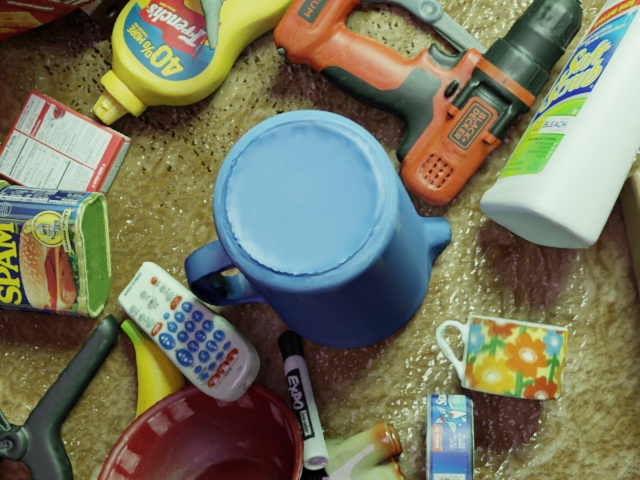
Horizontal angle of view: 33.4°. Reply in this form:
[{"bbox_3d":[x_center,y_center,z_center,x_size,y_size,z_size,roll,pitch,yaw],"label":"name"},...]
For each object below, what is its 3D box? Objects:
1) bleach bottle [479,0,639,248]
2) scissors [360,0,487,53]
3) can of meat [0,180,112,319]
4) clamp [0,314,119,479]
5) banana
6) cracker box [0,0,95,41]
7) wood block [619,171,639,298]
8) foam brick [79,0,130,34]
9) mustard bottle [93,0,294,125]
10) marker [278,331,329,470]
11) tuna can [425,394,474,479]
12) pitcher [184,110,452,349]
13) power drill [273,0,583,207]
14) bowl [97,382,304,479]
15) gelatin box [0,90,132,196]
[{"bbox_3d":[0.210,-0.118,0.771,0.068,0.103,0.251,29,83,-15],"label":"bleach bottle"},{"bbox_3d":[0.087,-0.197,0.826,0.202,0.016,0.096,27,91,9],"label":"scissors"},{"bbox_3d":[-0.210,0.009,0.821,0.084,0.057,0.102,5,113,10],"label":"can of meat"},{"bbox_3d":[-0.231,0.153,0.840,0.164,0.036,0.210,-7,88,6],"label":"clamp"},{"bbox_3d":[-0.146,0.164,0.829,0.070,0.037,0.198,17,88,22],"label":"banana"},{"bbox_3d":[-0.240,-0.241,0.795,0.214,0.071,0.164,-5,84,46],"label":"cracker box"},{"bbox_3d":[0.278,0.049,0.745,0.091,0.090,0.206,-10,85,6],"label":"wood block"},{"bbox_3d":[-0.168,-0.213,0.845,0.051,0.053,0.078,41,93,8],"label":"foam brick"},{"bbox_3d":[-0.104,-0.162,0.830,0.191,0.058,0.096,-44,80,4],"label":"mustard bottle"},{"bbox_3d":[-0.013,0.114,0.787,0.020,0.020,0.121,-21,45,6],"label":"marker"},{"bbox_3d":[0.093,0.154,0.768,0.034,0.086,0.086,0,86,7],"label":"tuna can"},{"bbox_3d":[-0.005,0.001,0.712,0.145,0.242,0.149,31,85,12],"label":"pitcher"},{"bbox_3d":[0.075,-0.146,0.791,0.188,0.057,0.184,38,100,7],"label":"power drill"},{"bbox_3d":[-0.078,0.180,0.759,0.162,0.055,0.162,-15,44,14],"label":"bowl"},{"bbox_3d":[-0.206,-0.068,0.854,0.089,0.030,0.073,27,92,8],"label":"gelatin box"}]
